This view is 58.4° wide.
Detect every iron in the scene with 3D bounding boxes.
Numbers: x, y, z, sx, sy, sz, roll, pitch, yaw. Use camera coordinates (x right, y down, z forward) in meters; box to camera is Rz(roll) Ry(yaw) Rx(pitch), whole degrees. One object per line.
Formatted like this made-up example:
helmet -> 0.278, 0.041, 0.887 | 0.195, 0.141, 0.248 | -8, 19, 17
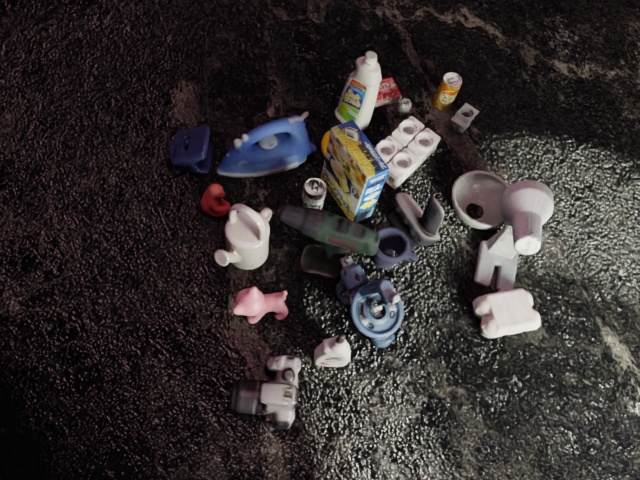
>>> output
iron -> -0.138, -0.243, 1.430 | 0.259, 0.141, 0.118 | -22, 68, -17

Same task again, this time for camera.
camera -> -0.112, 0.306, 1.179 | 0.137, 0.101, 0.143 | 7, 63, -4

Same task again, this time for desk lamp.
desk lamp -> 0.463, -0.008, 1.352 | 0.118, 0.213, 0.203 | 17, 62, 1

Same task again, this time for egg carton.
egg carton -> 0.435, 0.171, 1.339 | 0.150, 0.069, 0.107 | -9, 65, -12

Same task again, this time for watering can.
watering can -> -0.165, -0.010, 1.279 | 0.101, 0.194, 0.173 | 15, 62, 0

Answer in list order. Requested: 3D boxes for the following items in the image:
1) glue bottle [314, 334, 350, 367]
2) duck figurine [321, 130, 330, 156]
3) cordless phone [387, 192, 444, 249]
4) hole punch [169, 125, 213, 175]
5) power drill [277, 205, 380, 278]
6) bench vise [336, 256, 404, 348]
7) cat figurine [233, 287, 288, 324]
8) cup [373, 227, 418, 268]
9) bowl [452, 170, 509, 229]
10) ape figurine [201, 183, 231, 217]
glue bottle -> 0.032, 0.227, 1.198 | 0.078, 0.173, 0.037 | 0, 63, -7
duck figurine -> 0.047, -0.251, 1.490 | 0.078, 0.086, 0.104 | -22, 68, -17
cordless phone -> 0.241, -0.073, 1.371 | 0.094, 0.185, 0.147 | -28, 70, -19
hole punch -> -0.321, -0.227, 1.425 | 0.101, 0.091, 0.108 | 4, 63, -5
power drill -> 0.012, 0.005, 1.287 | 0.229, 0.208, 0.075 | 11, 62, -2
bench vise -> 0.099, 0.121, 1.234 | 0.207, 0.220, 0.122 | 42, 66, 13
cat figurine -> -0.131, 0.134, 1.254 | 0.128, 0.118, 0.067 | -10, 65, -12
cup -> 0.171, 0.033, 1.358 | 0.117, 0.095, 0.092 | 27, 63, 6
bowl -> 0.409, -0.090, 1.464 | 0.167, 0.075, 0.167 | 3, 63, -6
ape figurine -> -0.249, -0.101, 1.371 | 0.076, 0.092, 0.078 | -5, 64, -10
